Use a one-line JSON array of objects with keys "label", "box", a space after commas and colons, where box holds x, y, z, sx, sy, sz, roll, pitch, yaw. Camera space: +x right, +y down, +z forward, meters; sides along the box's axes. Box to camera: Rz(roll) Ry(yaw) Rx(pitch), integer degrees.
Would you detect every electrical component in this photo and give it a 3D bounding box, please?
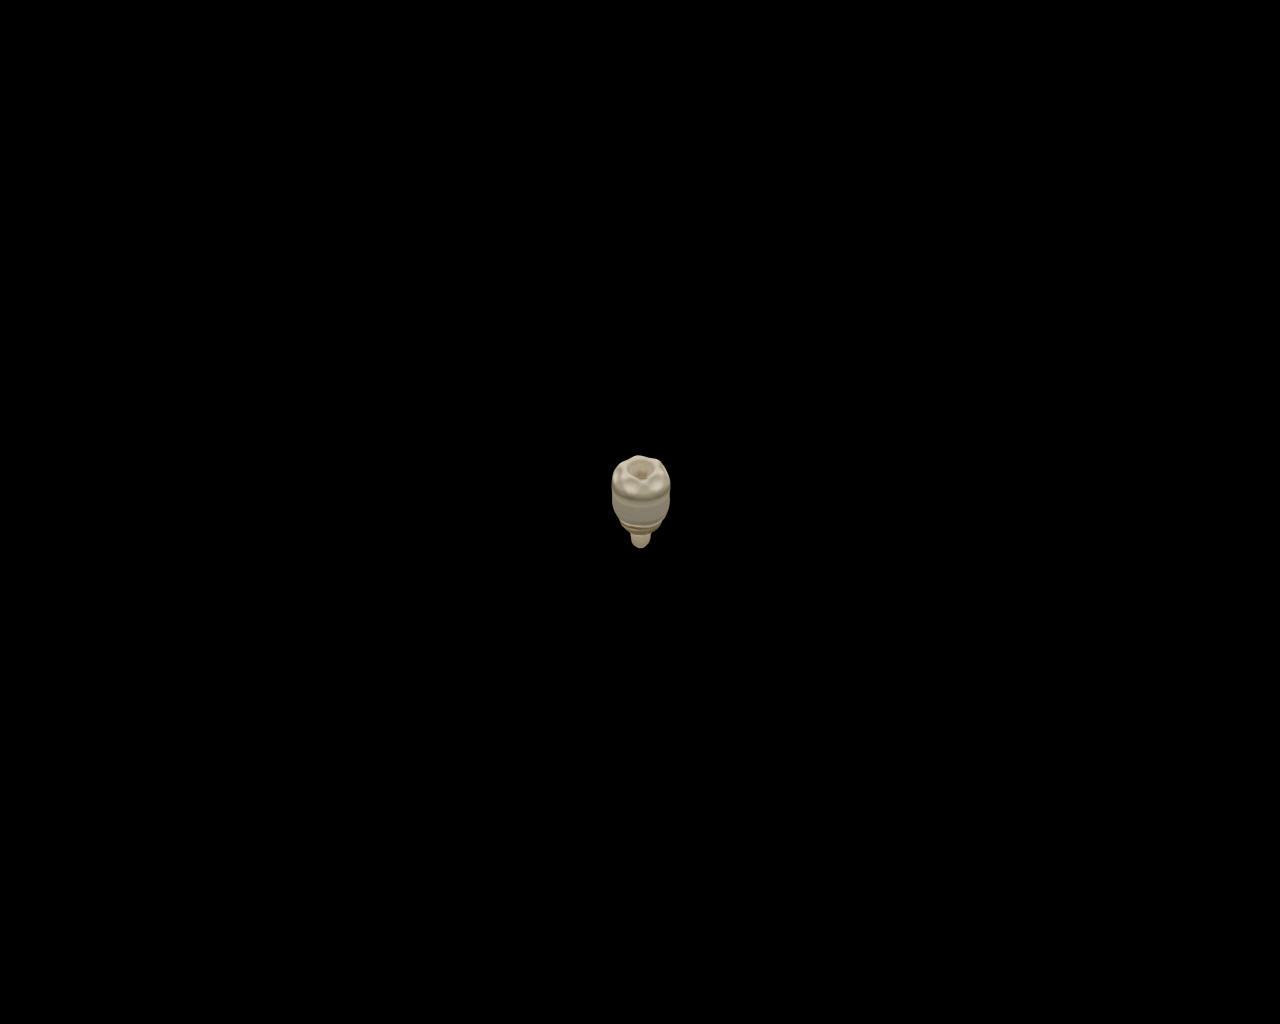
[{"label": "electrical component", "box": [0.001, -0.003, 0.650, 0.035, 0.061, 0.035, 0, 38, 0]}]
